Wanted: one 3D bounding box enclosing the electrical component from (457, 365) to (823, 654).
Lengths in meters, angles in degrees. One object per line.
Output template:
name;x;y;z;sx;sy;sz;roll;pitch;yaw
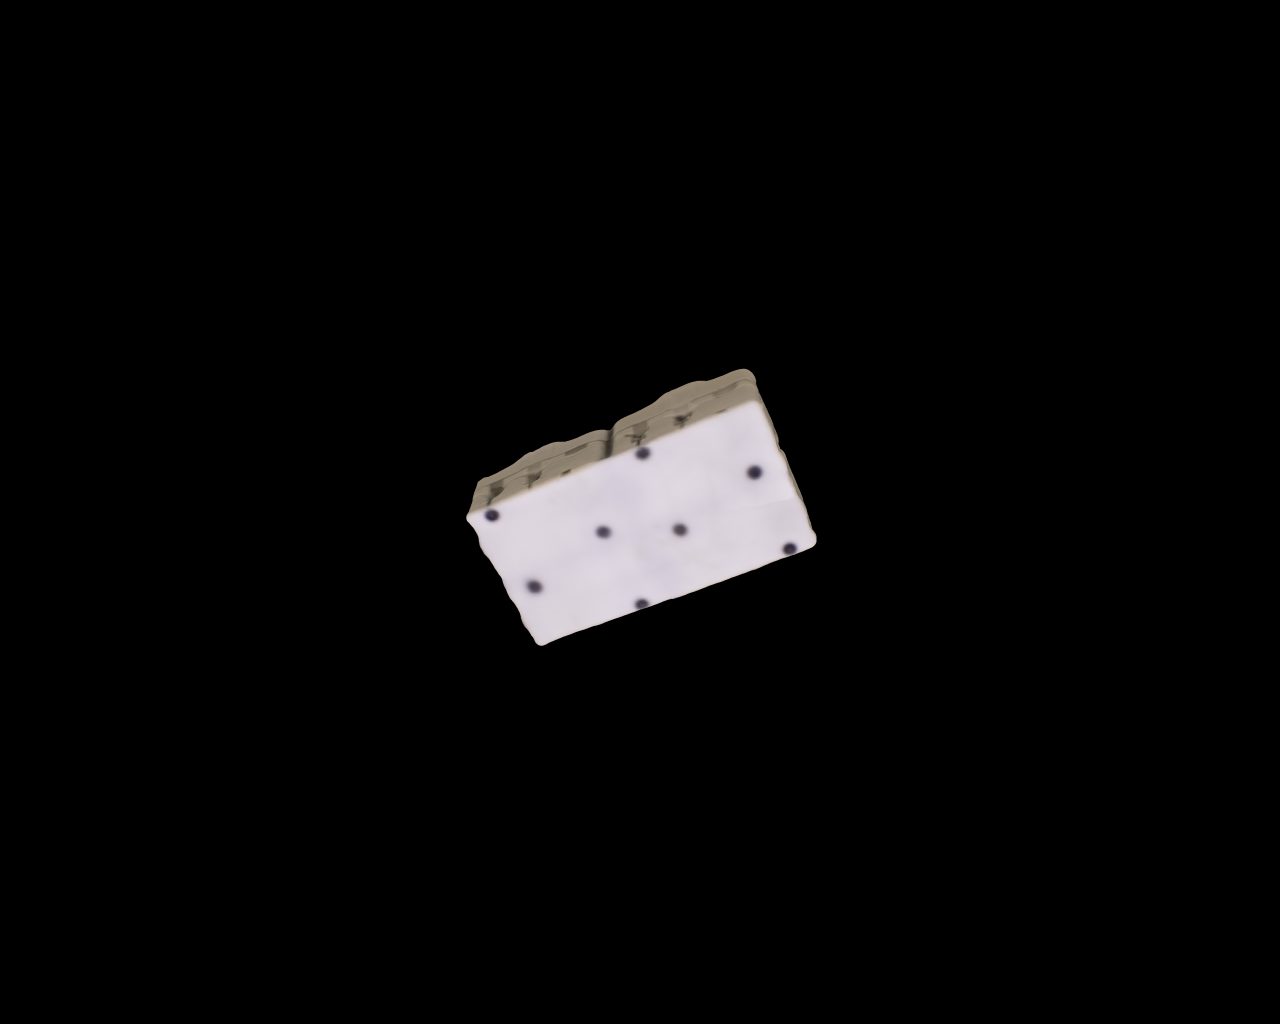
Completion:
electrical component;0.001;-0.003;0.650;0.186;0.105;0.060;-21;25;10
